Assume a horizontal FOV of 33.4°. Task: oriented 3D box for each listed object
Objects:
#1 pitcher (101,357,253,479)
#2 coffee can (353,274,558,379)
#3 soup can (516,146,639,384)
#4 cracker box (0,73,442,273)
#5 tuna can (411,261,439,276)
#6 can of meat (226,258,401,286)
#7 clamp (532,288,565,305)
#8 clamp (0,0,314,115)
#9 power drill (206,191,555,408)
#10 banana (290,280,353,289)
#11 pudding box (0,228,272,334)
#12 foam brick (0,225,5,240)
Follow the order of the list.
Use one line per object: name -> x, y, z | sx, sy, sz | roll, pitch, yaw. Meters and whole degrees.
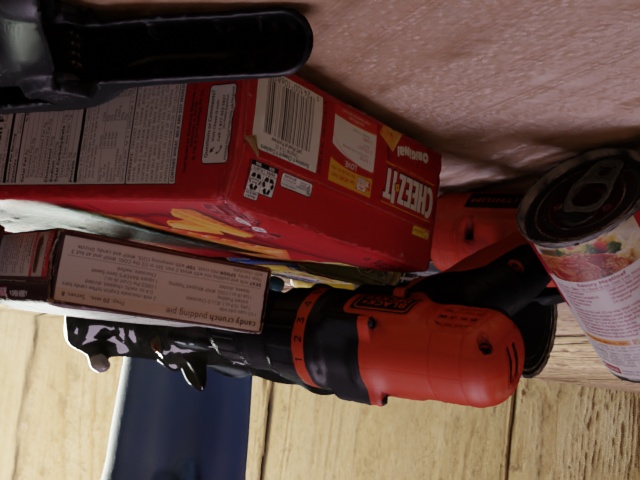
pitcher -> -0.125, 0.122, 0.995 | 0.149, 0.243, 0.144 | 1, 170, 32
coffee can -> 0.111, 0.059, 0.883 | 0.141, 0.103, 0.102 | 0, 169, 36
soup can -> 0.150, 0.014, 0.527 | 0.069, 0.068, 0.102 | -3, 133, 46
cracker box -> -0.072, -0.031, 0.536 | 0.214, 0.072, 0.164 | 1, 170, 35
tuna can -> 0.099, 0.008, 0.787 | 0.086, 0.034, 0.086 | 6, 171, 1
can of meat -> -0.005, 0.001, 0.744 | 0.101, 0.057, 0.084 | 15, 170, -40
clamp -> 0.195, 0.020, 0.737 | 0.165, 0.036, 0.209 | -18, 168, 27
clamp -> -0.087, -0.070, 0.405 | 0.120, 0.039, 0.172 | 10, 174, -33
power drill -> 0.053, 0.028, 0.593 | 0.185, 0.057, 0.187 | 6, -154, 36
banana -> 0.057, 0.042, 1.049 | 0.069, 0.037, 0.198 | 34, 155, -35
pudding box -> -0.094, 0.021, 0.530 | 0.113, 0.039, 0.090 | 10, 173, -32
foam brick -> -0.195, 0.022, 0.513 | 0.053, 0.078, 0.051 | 26, 159, -20
